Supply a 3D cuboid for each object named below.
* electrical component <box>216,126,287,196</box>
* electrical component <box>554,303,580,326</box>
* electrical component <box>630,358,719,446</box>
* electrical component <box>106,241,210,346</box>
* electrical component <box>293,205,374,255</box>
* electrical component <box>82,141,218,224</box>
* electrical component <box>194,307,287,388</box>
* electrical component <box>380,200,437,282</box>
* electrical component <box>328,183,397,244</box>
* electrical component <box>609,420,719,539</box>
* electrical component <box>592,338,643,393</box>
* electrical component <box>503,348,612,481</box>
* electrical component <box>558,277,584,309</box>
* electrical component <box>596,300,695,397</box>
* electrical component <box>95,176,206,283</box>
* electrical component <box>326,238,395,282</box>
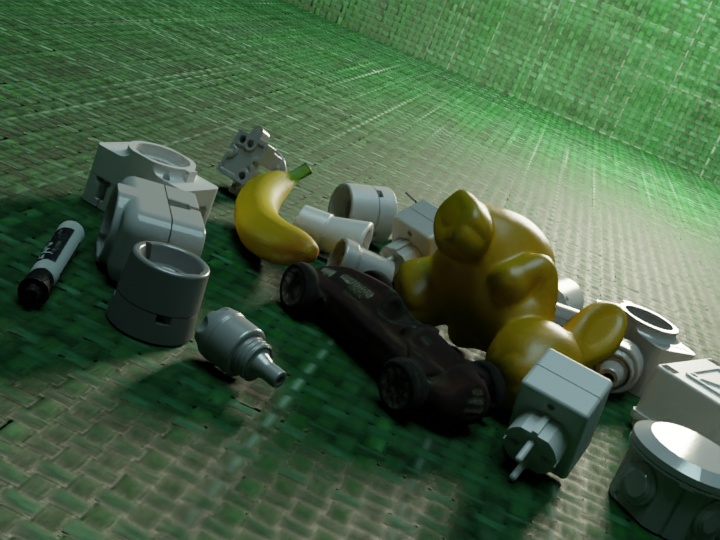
[{"bbox_3d":[-0.099,-0.098,1.020,0.048,0.066,0.055,30,-1,24],"label":"electrical component"},{"bbox_3d":[0.172,0.051,0.926,0.081,0.043,0.043,19,18,-11],"label":"electrical component"},{"bbox_3d":[0.286,0.120,0.837,0.109,0.056,0.109,35,21,35],"label":"electrical component"},{"bbox_3d":[-0.124,0.013,0.670,0.055,0.047,0.055,20,17,-7],"label":"electrical component"},{"bbox_3d":[-0.026,-0.031,0.936,0.065,0.044,0.044,20,17,10],"label":"electrical component"},{"bbox_3d":[-0.163,-0.065,0.842,0.089,0.055,0.050,29,18,21],"label":"electrical component"},{"bbox_3d":[-0.070,0.050,0.650,0.061,0.035,0.035,34,21,28],"label":"electrical component"},{"bbox_3d":[0.043,-0.012,0.935,0.077,0.065,0.047,-29,47,-31],"label":"electrical component"},{"bbox_3d":[0.001,-0.055,1.019,0.047,0.055,0.055,7,22,-30],"label":"electrical component"},{"bbox_3d":[0.207,0.137,0.699,0.080,0.051,0.080,20,17,-7],"label":"electrical component"},{"bbox_3d":[0.208,0.081,0.882,0.043,0.043,0.062,27,19,15],"label":"electrical component"},{"bbox_3d":[0.116,0.103,0.681,0.047,0.065,0.077,29,47,22],"label":"electrical component"},{"bbox_3d":[0.171,0.032,0.982,0.043,0.043,0.081,30,19,23],"label":"electrical component"},{"bbox_3d":[0.242,0.066,0.946,0.050,0.055,0.089,11,20,-33],"label":"electrical component"},{"bbox_3d":[-0.147,-0.025,0.747,0.059,0.053,0.095,15,18,-20],"label":"electrical component"},{"bbox_3d":[0.000,0.000,0.878,0.046,0.040,0.040,22,16,-19],"label":"electrical component"}]
